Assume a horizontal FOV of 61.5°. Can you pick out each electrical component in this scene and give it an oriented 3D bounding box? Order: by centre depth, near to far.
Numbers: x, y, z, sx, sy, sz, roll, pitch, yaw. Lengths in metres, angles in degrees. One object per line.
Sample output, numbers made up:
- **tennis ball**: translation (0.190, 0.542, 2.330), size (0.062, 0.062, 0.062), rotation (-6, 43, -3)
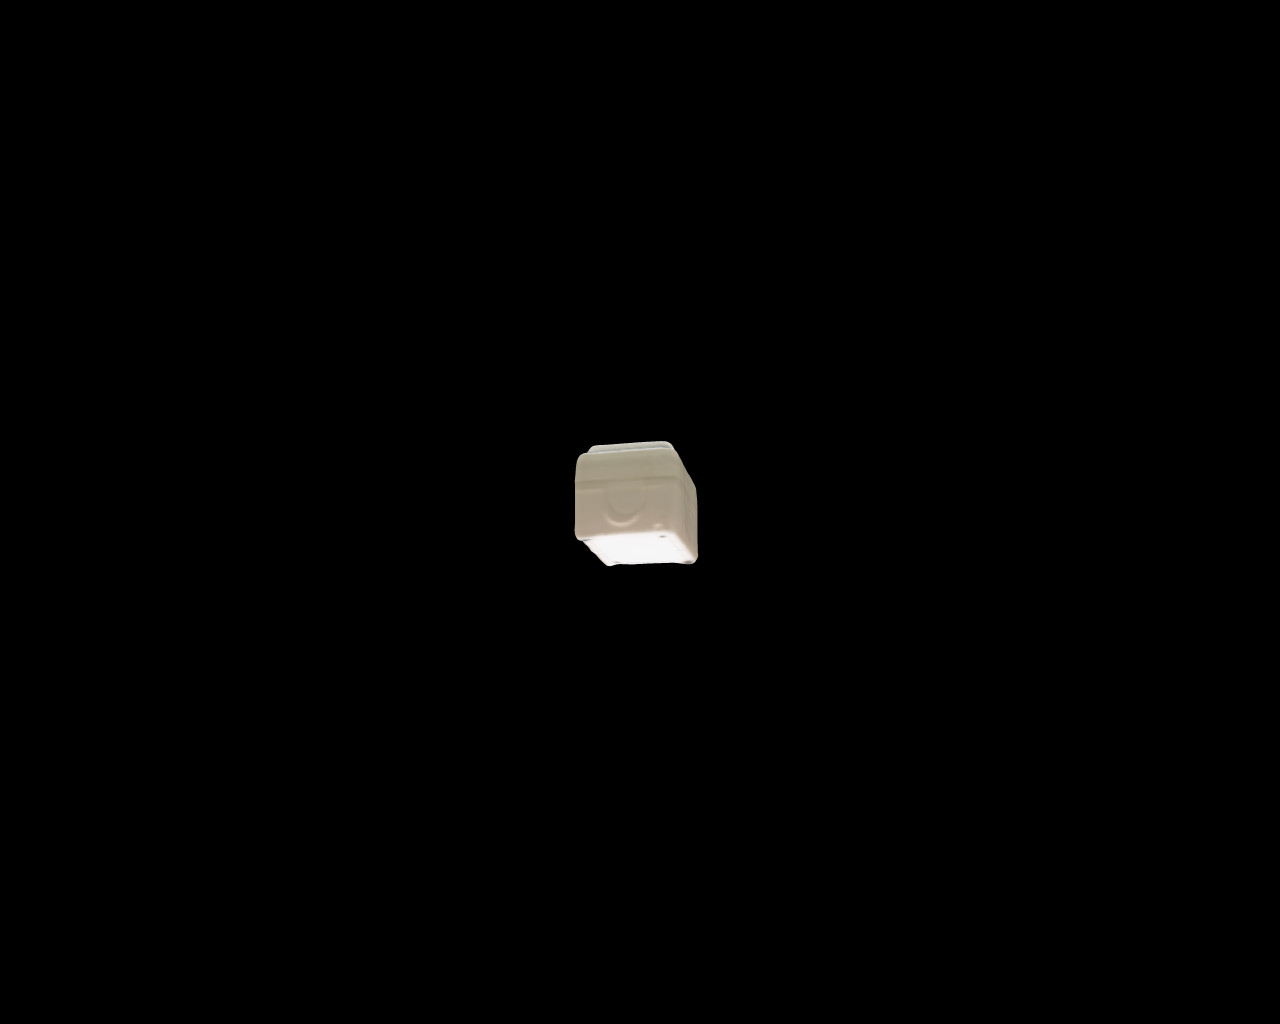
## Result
- **electrical component**: translation (0.001, -0.003, 0.650), size (0.062, 0.061, 0.096), rotation (-3, -16, 11)
